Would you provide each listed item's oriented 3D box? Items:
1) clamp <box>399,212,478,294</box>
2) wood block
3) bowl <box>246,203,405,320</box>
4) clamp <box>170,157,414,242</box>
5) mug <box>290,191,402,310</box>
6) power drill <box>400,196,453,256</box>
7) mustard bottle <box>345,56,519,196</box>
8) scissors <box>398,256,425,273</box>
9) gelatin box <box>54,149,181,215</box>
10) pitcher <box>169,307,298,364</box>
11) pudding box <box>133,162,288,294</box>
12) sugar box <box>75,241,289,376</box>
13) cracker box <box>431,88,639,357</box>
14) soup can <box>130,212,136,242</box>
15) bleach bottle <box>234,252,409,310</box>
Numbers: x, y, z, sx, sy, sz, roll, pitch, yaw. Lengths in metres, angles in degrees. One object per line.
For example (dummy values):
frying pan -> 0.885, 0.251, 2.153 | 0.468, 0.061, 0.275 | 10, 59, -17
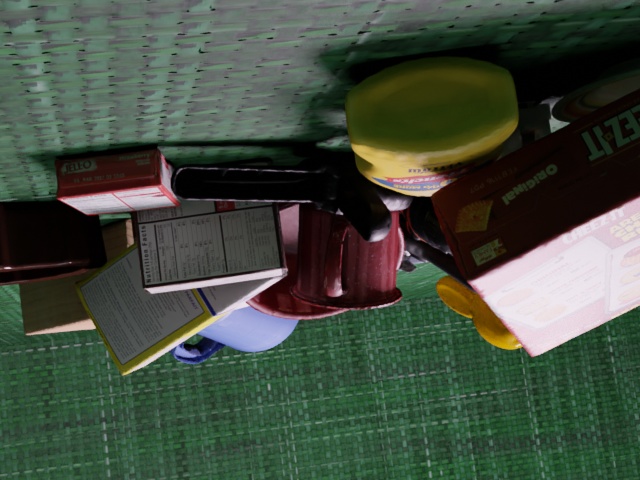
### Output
clamp -> 0.105, 0.005, 1.005 | 0.171, 0.039, 0.120 | 24, -174, 10
wood block -> -0.222, 0.041, 1.114 | 0.090, 0.090, 0.207 | 0, 170, -45
bowl -> -0.006, 0.001, 0.975 | 0.162, 0.055, 0.162 | -8, 137, -7
clamp -> 0.001, -0.040, 0.784 | 0.165, 0.036, 0.209 | 12, -166, 19
mug -> 0.020, 0.008, 0.859 | 0.093, 0.081, 0.117 | 5, -166, 13
power drill -> 0.159, -0.034, 0.852 | 0.187, 0.057, 0.184 | -6, -164, -5
mustard bottle -> 0.069, -0.064, 0.679 | 0.096, 0.058, 0.191 | -9, 174, 3
scissors -> 0.106, 0.022, 1.180 | 0.096, 0.016, 0.202 | -9, -176, -17
gelatin box -> -0.144, -0.041, 0.768 | 0.073, 0.030, 0.089 | -6, 173, 1
pitcher -> -0.116, 0.068, 1.255 | 0.145, 0.149, 0.242 | -2, 171, 12
pudding box -> -0.086, -0.010, 0.828 | 0.113, 0.090, 0.039 | -8, 173, 0
sugar box -> -0.119, 0.033, 0.903 | 0.176, 0.093, 0.048 | -32, 174, 23
cracker box -> 0.181, -0.007, 0.707 | 0.164, 0.072, 0.213 | -28, 154, 11
soup can -> -0.135, 0.020, 0.981 | 0.068, 0.102, 0.068 | -8, 174, -1
bleach bottle -> 0.010, -0.001, 1.079 | 0.250, 0.068, 0.103 | -14, 142, -16
